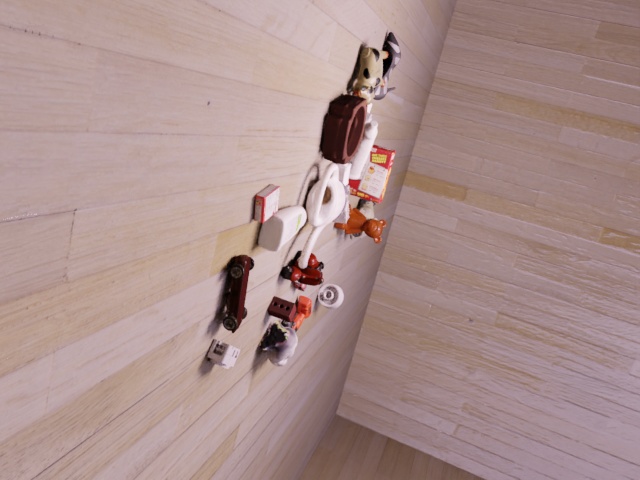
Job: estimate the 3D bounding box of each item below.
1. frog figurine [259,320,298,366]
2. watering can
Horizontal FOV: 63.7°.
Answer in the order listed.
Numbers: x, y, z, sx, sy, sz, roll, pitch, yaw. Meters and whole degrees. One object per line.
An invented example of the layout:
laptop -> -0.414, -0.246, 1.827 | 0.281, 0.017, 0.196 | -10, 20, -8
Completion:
frog figurine -> -0.127, 0.362, 1.731 | 0.156, 0.122, 0.141 | 72, 18, -47
watering can -> 0.005, -0.086, 1.700 | 0.225, 0.104, 0.345 | -18, 124, -73
